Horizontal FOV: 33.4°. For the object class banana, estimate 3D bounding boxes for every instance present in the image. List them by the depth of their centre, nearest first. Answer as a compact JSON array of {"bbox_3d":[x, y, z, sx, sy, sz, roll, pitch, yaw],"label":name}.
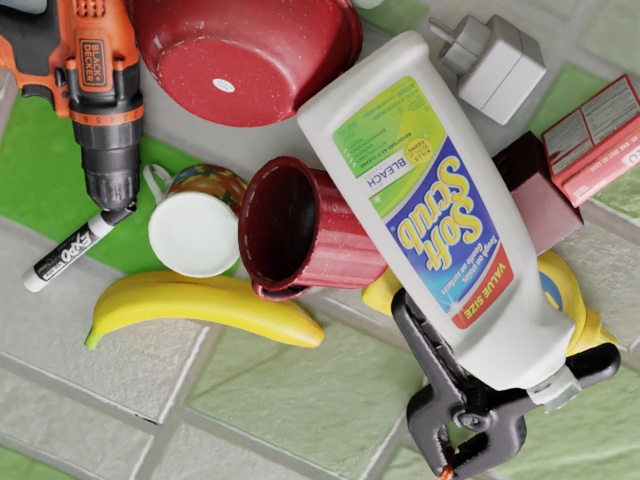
[{"bbox_3d":[-0.097,0.054,0.846,0.198,0.037,0.069,0,134,9],"label":"banana"}]

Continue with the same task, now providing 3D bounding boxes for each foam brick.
[{"bbox_3d":[0.145,-0.030,0.749,0.053,0.078,0.051,-38,108,21],"label":"foam brick"}]

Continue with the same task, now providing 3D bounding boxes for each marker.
[{"bbox_3d":[-0.188,0.001,0.839,0.121,0.020,0.020,-36,107,21],"label":"marker"}]

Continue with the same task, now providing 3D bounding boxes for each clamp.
[{"bbox_3d":[0.128,0.124,0.812,0.164,0.036,0.210,12,136,10],"label":"clamp"}]

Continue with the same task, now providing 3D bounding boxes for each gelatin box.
[{"bbox_3d":[0.190,-0.068,0.719,0.073,0.089,0.030,-38,106,21],"label":"gelatin box"}]

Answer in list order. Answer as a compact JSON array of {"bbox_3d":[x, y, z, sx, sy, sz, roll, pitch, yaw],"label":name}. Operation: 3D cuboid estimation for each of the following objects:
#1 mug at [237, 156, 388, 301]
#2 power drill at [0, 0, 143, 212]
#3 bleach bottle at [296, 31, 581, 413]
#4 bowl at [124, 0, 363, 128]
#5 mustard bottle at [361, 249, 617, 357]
[{"bbox_3d":[-0.005,0.001,0.762,0.081,0.093,0.117,7,127,-40],"label":"mug"},{"bbox_3d":[-0.220,-0.110,0.769,0.187,0.057,0.184,2,112,3],"label":"power drill"},{"bbox_3d":[0.092,-0.005,0.692,0.103,0.068,0.251,-35,86,10],"label":"bleach bottle"},{"bbox_3d":[-0.055,-0.122,0.698,0.162,0.055,0.162,9,151,5],"label":"bowl"},{"bbox_3d":[0.134,0.042,0.797,0.191,0.058,0.096,25,116,-5],"label":"mustard bottle"}]
